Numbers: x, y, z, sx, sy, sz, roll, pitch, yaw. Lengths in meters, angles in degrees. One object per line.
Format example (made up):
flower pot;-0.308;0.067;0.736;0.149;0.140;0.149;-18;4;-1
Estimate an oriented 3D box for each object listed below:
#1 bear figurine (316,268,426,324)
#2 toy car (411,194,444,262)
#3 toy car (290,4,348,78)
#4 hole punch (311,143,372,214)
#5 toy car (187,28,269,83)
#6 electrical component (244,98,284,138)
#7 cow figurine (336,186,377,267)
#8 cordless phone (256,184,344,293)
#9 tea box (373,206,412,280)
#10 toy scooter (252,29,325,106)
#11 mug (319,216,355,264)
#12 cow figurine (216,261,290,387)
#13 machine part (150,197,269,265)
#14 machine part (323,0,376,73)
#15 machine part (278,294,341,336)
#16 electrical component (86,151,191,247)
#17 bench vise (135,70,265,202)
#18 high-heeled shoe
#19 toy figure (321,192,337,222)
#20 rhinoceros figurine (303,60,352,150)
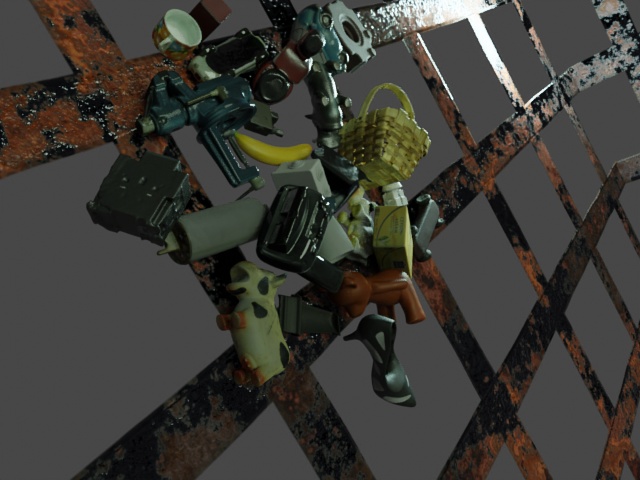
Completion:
bear figurine;0.098;0.117;1.056;0.196;0.120;0.132;-6;82;-43
toy car;0.246;-0.028;1.298;0.089;0.053;0.202;58;40;-25
toy car;-0.017;-0.424;1.190;0.103;0.109;0.161;-39;114;-23
hole punch;0.022;-0.124;1.094;0.142;0.092;0.116;34;26;8
toy car;-0.171;-0.348;1.036;0.073;0.056;0.202;49;45;-8
electrical component;-0.123;-0.235;1.035;0.102;0.045;0.078;6;61;-40
cow figurine;0.088;-0.032;1.140;0.098;0.068;0.167;30;58;-39
cordless phone;-0.009;0.001;0.925;0.184;0.089;0.146;35;64;-35
tea box;0.156;0.009;1.129;0.169;0.068;0.098;61;32;-61
toy scooter;-0.070;-0.349;1.076;0.075;0.184;0.135;41;8;-27
mug;-0.002;-0.003;1.044;0.109;0.081;0.107;-20;77;-36
cow figurine;-0.101;0.128;0.886;0.127;0.085;0.194;-16;88;-48
machine part;-0.168;-0.017;0.887;0.243;0.079;0.079;-20;88;-47
machine part;0.059;-0.491;1.293;0.179;0.056;0.179;28;49;-37
machine part;-0.021;0.144;0.989;0.139;0.039;0.084;20;55;-35
electrical component;-0.260;-0.069;0.799;0.115;0.058;0.134;16;56;2
bench vise;-0.182;-0.180;0.912;0.223;0.129;0.240;-32;90;-45
high-heeled shoe;0.150;0.235;1.035;0.248;0.145;0.086;45;49;-18
toy figure;-0.032;-0.027;0.980;0.058;0.154;0.064;57;-3;24
rhinoceros figurine;0.006;-0.285;1.138;0.073;0.112;0.190;-15;95;-31
